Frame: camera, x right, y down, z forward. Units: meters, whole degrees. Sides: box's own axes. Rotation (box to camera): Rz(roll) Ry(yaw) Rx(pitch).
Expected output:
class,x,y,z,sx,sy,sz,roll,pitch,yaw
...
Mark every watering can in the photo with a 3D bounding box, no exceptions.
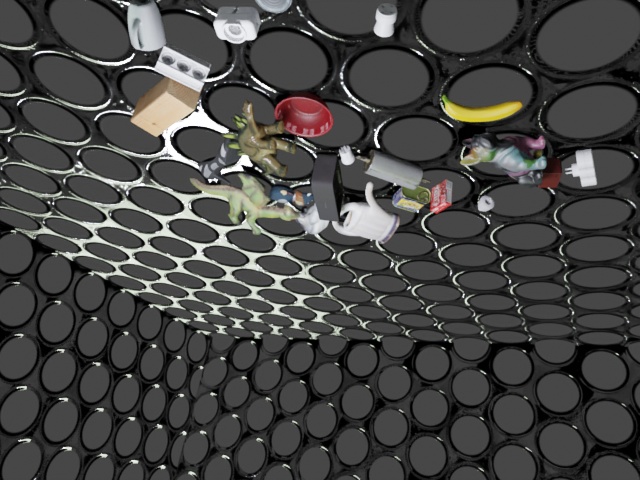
class,x,y,z,sx,sy,sz,roll,pitch,yaw
watering can,0.178,-0.084,1.789,0.224,0.106,0.341,17,152,-15

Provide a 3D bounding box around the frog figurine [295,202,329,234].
class,x,y,z,sx,sy,sz,roll,pitch,yaw
frog figurine,0.006,-0.092,1.831,0.158,0.123,0.138,-19,174,30

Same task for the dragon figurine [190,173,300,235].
class,x,y,z,sx,sy,sz,roll,pitch,yaw
dragon figurine,-0.261,-0.160,1.788,0.409,0.125,0.238,30,143,-5
